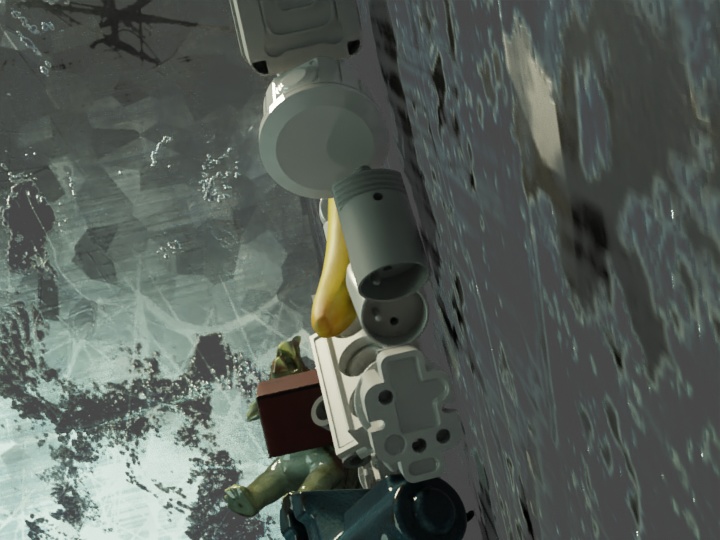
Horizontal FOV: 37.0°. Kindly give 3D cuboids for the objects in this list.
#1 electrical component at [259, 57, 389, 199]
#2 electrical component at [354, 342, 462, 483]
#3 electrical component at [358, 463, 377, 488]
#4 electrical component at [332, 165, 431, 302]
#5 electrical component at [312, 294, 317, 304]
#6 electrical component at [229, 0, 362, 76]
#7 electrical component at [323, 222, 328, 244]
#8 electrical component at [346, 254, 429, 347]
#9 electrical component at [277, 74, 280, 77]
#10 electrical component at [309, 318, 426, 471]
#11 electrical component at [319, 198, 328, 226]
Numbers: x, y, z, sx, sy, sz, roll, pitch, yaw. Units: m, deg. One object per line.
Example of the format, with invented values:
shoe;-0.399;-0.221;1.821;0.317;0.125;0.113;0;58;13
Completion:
electrical component;-0.024;-0.089;0.675;0.051;0.080;0.080;-98;-1;-52
electrical component;0.027;0.082;0.656;0.057;0.058;0.078;-142;39;-80
electrical component;0.028;0.185;0.998;0.057;0.058;0.078;100;157;-73
electrical component;0.011;-0.027;0.634;0.043;0.043;0.081;84;172;-60
electrical component;-0.001;0.103;1.121;0.089;0.062;0.150;82;174;-56
electrical component;-0.048;-0.191;0.700;0.057;0.078;0.113;-118;16;-66
electrical component;0.000;0.000;0.884;0.079;0.044;0.077;93;164;-77
electrical component;0.013;0.000;0.689;0.077;0.043;0.079;-114;12;-72
electrical component;-0.059;-0.212;1.009;0.055;0.050;0.089;90;167;-74
electrical component;0.014;0.078;0.768;0.063;0.079;0.121;53;-167;-37
electrical component;-0.018;-0.054;1.006;0.078;0.040;0.040;114;143;-84
